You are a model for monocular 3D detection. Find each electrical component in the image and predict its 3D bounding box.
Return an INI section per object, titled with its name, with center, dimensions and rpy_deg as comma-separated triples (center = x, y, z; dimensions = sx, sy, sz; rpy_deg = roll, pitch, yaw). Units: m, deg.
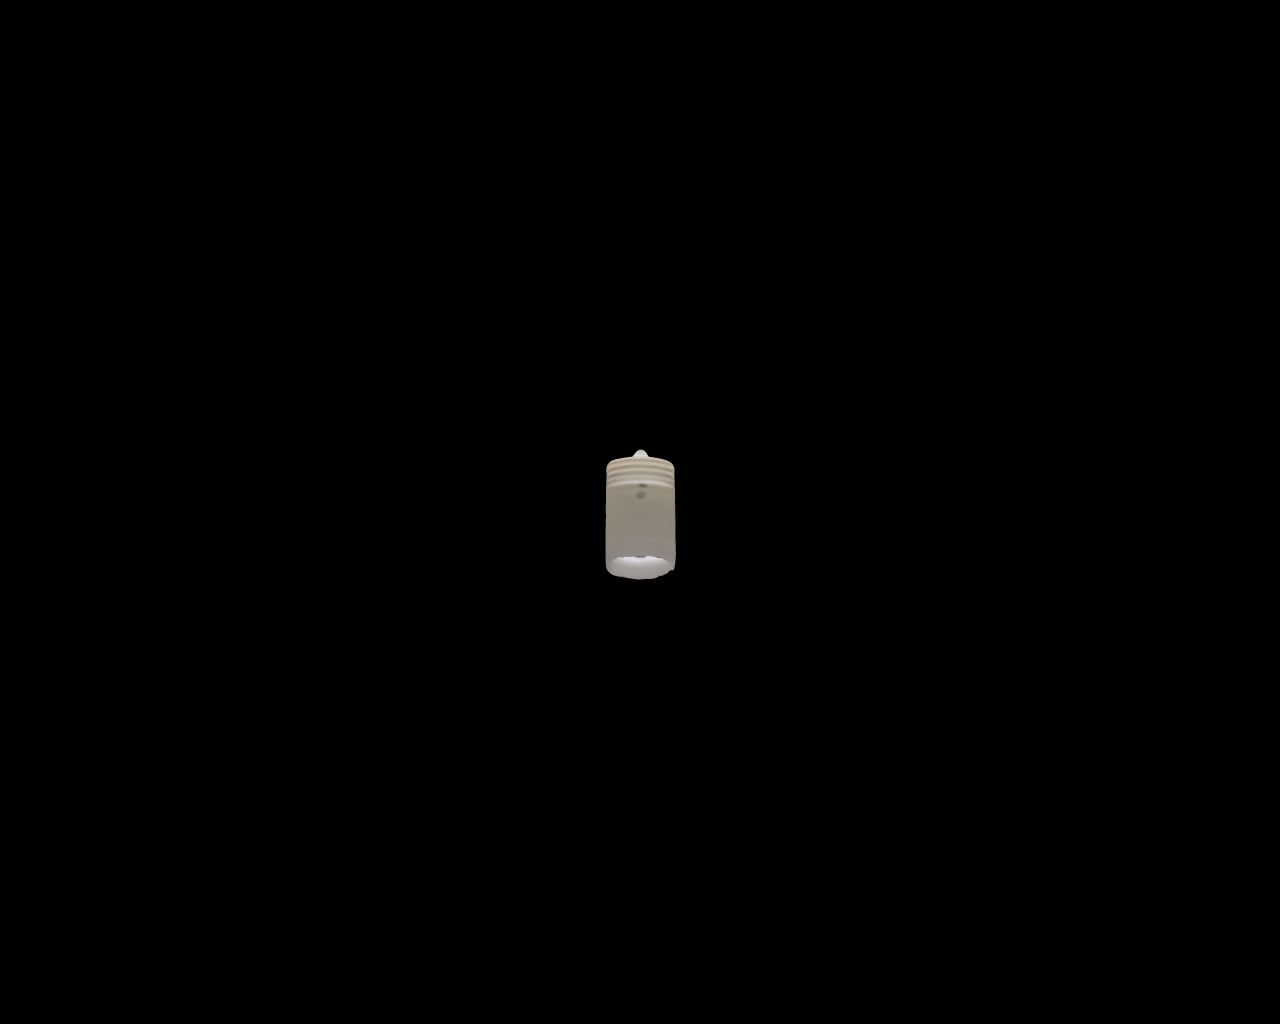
[electrical component]
center = 0.001, -0.003, 0.650
dimensions = 0.043, 0.081, 0.043
rpy_deg = 0, -23, 0
